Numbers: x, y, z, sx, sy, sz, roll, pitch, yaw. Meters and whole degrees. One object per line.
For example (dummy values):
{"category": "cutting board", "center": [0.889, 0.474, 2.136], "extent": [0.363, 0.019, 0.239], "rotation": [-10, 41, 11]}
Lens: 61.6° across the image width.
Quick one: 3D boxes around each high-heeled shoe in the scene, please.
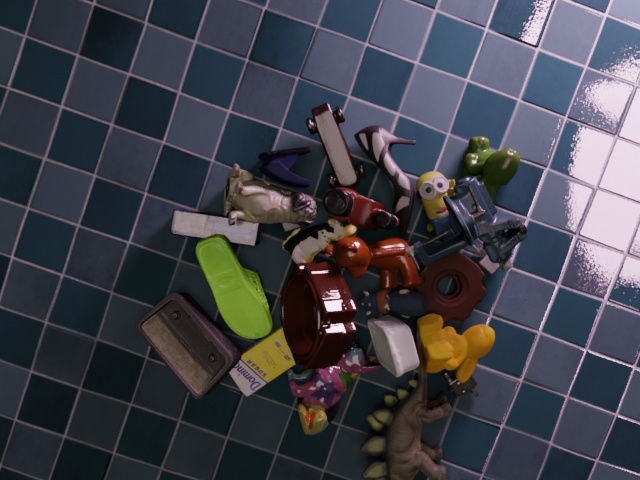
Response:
{"category": "high-heeled shoe", "center": [0.145, -0.137, 1.240], "extent": [0.145, 0.086, 0.248], "rotation": [5, 99, 15]}

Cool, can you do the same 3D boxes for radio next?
{"category": "radio", "center": [-0.299, 0.236, 1.239], "extent": [0.131, 0.073, 0.229], "rotation": [-44, 82, 3]}

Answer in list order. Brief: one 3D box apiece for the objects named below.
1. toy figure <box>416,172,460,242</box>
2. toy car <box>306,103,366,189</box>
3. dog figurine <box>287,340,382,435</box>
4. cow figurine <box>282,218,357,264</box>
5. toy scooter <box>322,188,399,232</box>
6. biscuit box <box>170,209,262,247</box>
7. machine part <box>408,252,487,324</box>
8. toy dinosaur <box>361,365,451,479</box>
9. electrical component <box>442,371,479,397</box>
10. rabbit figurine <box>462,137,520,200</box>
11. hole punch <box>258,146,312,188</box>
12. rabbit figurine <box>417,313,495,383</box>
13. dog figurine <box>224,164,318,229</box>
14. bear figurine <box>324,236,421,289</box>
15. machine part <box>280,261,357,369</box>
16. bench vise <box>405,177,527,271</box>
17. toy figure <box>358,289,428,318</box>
{"category": "toy figure", "center": [0.276, -0.069, 1.239], "extent": [0.082, 0.089, 0.180], "rotation": [-30, 104, -17]}
{"category": "toy car", "center": [0.037, -0.213, 1.239], "extent": [0.089, 0.053, 0.202], "rotation": [-21, 98, 11]}
{"category": "dog figurine", "center": [0.041, 0.336, 1.254], "extent": [0.219, 0.108, 0.191], "rotation": [-18, 93, -2]}
{"category": "cow figurine", "center": [-0.002, -0.004, 1.249], "extent": [0.167, 0.068, 0.098], "rotation": [-36, 88, 1]}
{"category": "toy scooter", "center": [0.099, -0.066, 1.225], "extent": [0.184, 0.135, 0.075], "rotation": [23, 99, 17]}
{"category": "biscuit box", "center": [-0.237, -0.030, 1.245], "extent": [0.203, 0.063, 0.059], "rotation": [9, 94, -1]}
{"category": "machine part", "center": [0.300, 0.108, 1.263], "extent": [0.179, 0.056, 0.179], "rotation": [0, 94, -2]}
{"category": "toy dinosaur", "center": [0.196, 0.500, 1.271], "extent": [0.199, 0.105, 0.471], "rotation": [7, 85, 6]}
{"category": "electrical component", "center": [0.341, 0.346, 1.297], "extent": [0.063, 0.021, 0.094], "rotation": [-35, 95, 2]}
{"category": "rabbit figurine", "center": [0.371, -0.154, 1.187], "extent": [0.121, 0.170, 0.159], "rotation": [33, 93, -2]}
{"category": "hole punch", "center": [-0.079, -0.159, 1.208], "extent": [0.116, 0.142, 0.092], "rotation": [-6, 98, -12]}
{"category": "rabbit figurine", "center": [0.314, 0.249, 1.219], "extent": [0.173, 0.122, 0.162], "rotation": [-15, 123, -3]}
{"category": "dog figurine", "center": [-0.114, -0.093, 1.218], "extent": [0.190, 0.172, 0.121], "rotation": [6, 127, -22]}
{"category": "bear figurine", "center": [0.115, 0.053, 1.197], "extent": [0.196, 0.120, 0.132], "rotation": [-6, 85, -37]}
{"category": "machine part", "center": [-0.011, 0.162, 1.172], "extent": [0.087, 0.201, 0.201], "rotation": [-1, 137, -27]}
{"category": "bench vise", "center": [0.303, -0.007, 1.149], "extent": [0.241, 0.129, 0.223], "rotation": [-28, 111, 8]}
{"category": "toy figure", "center": [0.166, 0.144, 1.232], "extent": [0.155, 0.057, 0.064], "rotation": [1, 77, 25]}
